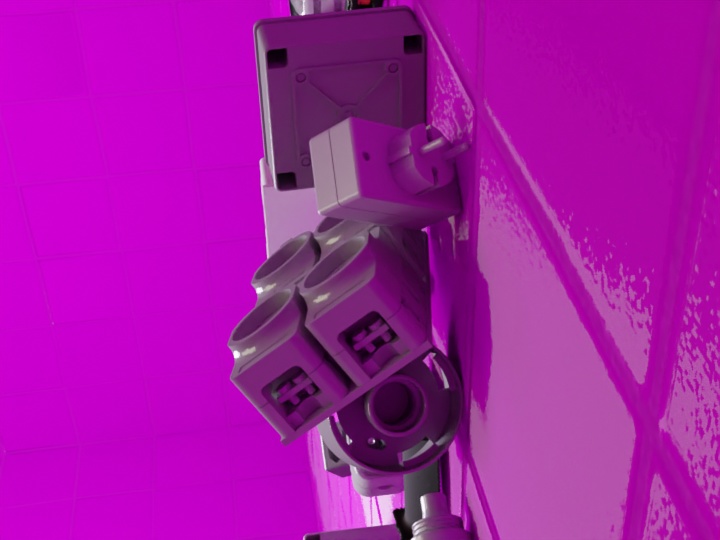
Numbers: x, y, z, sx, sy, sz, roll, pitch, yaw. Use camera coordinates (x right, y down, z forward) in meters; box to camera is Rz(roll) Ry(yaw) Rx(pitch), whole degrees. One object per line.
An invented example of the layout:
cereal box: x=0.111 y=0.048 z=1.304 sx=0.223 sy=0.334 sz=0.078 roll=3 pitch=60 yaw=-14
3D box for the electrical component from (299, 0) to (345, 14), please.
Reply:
electrical component: x=-0.030 y=-0.256 z=0.997 sx=0.078 sy=0.058 sz=0.057 roll=-90 pitch=0 yaw=-45

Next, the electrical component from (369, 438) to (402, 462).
electrical component: x=0.023 y=0.130 z=0.930 sx=0.065 sy=0.047 sz=0.076 roll=110 pitch=154 yaw=-77

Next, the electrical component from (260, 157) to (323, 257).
electrical component: x=-0.052 y=-0.043 z=1.202 sx=0.060 sy=0.105 sz=0.186 roll=-102 pitch=9 yaw=-46

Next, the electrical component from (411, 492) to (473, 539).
electrical component: x=0.053 y=0.180 z=0.714 sx=0.043 sy=0.043 sz=0.062 roll=93 pitch=170 yaw=-57

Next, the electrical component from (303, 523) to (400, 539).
electrical component: x=0.005 y=0.291 z=0.973 sx=0.056 sy=0.109 sz=0.108 roll=100 pitch=163 yaw=-60

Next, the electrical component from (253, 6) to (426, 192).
electrical component: x=-0.012 y=-0.116 z=0.731 sx=0.056 sy=0.109 sz=0.108 roll=-109 pitch=14 yaw=-55

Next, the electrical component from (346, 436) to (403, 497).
electrical component: x=0.016 y=0.159 z=1.000 sx=0.059 sy=0.054 sz=0.095 roll=94 pitch=168 yaw=-60

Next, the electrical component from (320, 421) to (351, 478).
electrical component: x=0.007 y=0.182 z=1.096 sx=0.077 sy=0.066 sz=0.047 roll=39 pitch=-144 yaw=-56

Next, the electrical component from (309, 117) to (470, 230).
electrical component: x=0.028 y=-0.059 z=0.612 sx=0.076 sy=0.083 sz=0.047 roll=-22 pitch=70 yaw=44

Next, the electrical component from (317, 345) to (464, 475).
electrical component: x=0.019 y=0.086 z=0.707 sx=0.064 sy=0.099 sz=0.099 roll=176 pitch=88 yaw=-78

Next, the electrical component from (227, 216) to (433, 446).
electrical component: x=-0.016 y=0.016 z=0.680 sx=0.060 sy=0.105 sz=0.186 roll=50 pitch=-165 yaw=-15
